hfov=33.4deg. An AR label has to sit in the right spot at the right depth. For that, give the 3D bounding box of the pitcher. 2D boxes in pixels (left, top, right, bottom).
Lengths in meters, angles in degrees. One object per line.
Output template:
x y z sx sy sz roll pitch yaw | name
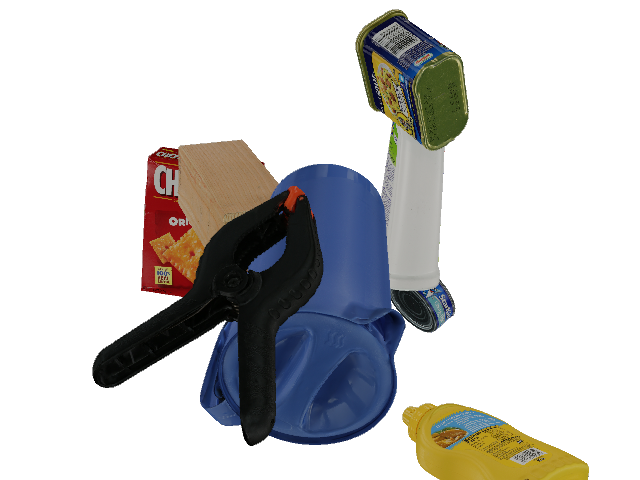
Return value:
-0.011 0.045 0.884 0.149 0.145 0.242 8 34 0 | pitcher

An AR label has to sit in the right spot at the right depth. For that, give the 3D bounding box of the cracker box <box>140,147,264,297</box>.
-0.178 -0.019 1.593 0.164 0.214 0.072 9 20 9 | cracker box

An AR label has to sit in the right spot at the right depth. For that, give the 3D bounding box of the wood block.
-0.107 -0.042 1.318 0.090 0.090 0.206 -7 29 -21 | wood block

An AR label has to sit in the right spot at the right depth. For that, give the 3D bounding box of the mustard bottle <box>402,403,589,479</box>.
0.146 0.198 0.993 0.096 0.058 0.192 -16 25 -35 | mustard bottle

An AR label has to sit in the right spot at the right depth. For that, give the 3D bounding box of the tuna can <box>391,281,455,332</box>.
0.119 0.069 1.286 0.033 0.086 0.086 -39 16 -21 | tuna can

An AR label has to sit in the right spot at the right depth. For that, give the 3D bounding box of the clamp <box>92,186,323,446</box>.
-0.042 0.042 0.636 0.120 0.171 0.039 27 -25 25 | clamp

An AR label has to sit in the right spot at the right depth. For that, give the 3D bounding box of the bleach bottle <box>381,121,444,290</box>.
0.100 -0.079 1.130 0.068 0.251 0.102 0 26 -8 | bleach bottle

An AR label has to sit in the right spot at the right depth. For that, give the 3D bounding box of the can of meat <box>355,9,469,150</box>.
0.083 -0.140 0.943 0.057 0.102 0.084 -34 50 -13 | can of meat
